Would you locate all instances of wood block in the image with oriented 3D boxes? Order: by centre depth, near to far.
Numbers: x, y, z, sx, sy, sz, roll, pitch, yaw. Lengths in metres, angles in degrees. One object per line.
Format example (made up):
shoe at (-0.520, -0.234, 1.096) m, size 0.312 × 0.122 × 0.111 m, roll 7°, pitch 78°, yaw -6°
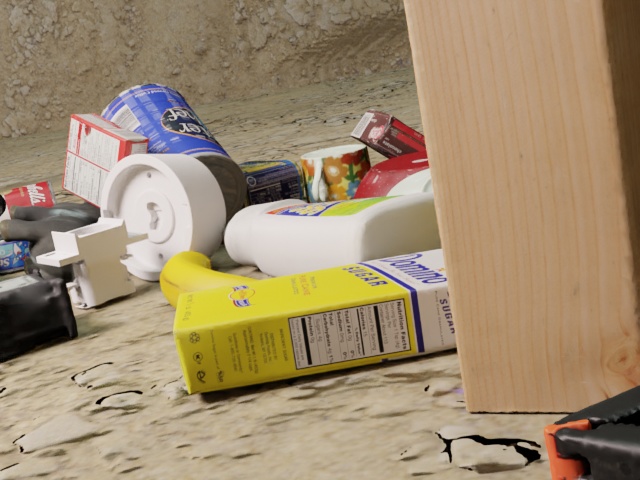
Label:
wood block at (0.108, -0.031, 0.504) m, size 0.091 × 0.206 × 0.090 m, roll -4°, pitch 14°, yaw 26°

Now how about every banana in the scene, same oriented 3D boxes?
banana at (-0.081, 0.035, 0.780) m, size 0.069 × 0.037 × 0.198 m, roll 3°, pitch 6°, yaw -28°

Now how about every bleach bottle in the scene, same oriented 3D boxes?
bleach bottle at (-0.005, 0.001, 0.802) m, size 0.102 × 0.068 × 0.251 m, roll -17°, pitch 11°, yaw -33°

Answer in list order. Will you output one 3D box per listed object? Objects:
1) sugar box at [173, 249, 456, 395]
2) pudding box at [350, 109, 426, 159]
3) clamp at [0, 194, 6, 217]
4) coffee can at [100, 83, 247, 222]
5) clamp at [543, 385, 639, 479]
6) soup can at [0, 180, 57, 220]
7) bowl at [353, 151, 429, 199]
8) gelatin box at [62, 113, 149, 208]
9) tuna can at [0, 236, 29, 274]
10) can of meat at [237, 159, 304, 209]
sugar box at (0.005, 0.045, 0.629) m, size 0.176 × 0.048 × 0.093 m, roll -12°, pitch 12°, yaw -3°
pudding box at (0.089, -0.098, 1.118) m, size 0.090 × 0.039 × 0.113 m, roll 30°, pitch 5°, yaw -15°
clamp at (-0.357, 0.022, 0.983) m, size 0.120 × 0.039 × 0.172 m, roll -46°, pitch 8°, yaw -39°
coffee can at (-0.146, -0.075, 1.037) m, size 0.102 × 0.103 × 0.140 m, roll -16°, pitch 43°, yaw -24°
clamp at (0.190, 0.067, 0.384) m, size 0.210 × 0.036 × 0.164 m, roll -12°, pitch 12°, yaw 3°
soup can at (-0.338, -0.021, 1.170) m, size 0.102 × 0.068 × 0.069 m, roll -15°, pitch 13°, yaw -16°
bowl at (0.094, -0.045, 0.941) m, size 0.162 × 0.055 × 0.162 m, roll -11°, pitch 12°, yaw 2°
gelatin box at (-0.196, -0.069, 0.974) m, size 0.089 × 0.073 × 0.030 m, roll 25°, pitch 23°, yaw 38°
tuna can at (-0.308, 0.008, 1.092) m, size 0.086 × 0.034 × 0.086 m, roll -10°, pitch 12°, yaw 2°
can of meat at (-0.078, -0.051, 1.109) m, size 0.083 × 0.057 × 0.102 m, roll -19°, pitch 15°, yaw -40°
